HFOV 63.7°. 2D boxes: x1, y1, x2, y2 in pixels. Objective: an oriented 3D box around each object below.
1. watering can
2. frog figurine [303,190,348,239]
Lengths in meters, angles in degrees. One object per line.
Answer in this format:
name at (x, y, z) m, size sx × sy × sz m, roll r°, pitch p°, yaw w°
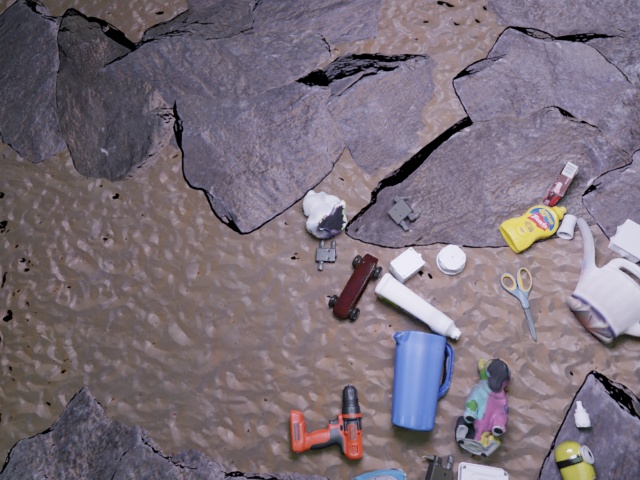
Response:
watering can at (0.758, 0.124, 1.384) m, size 0.225 × 0.102 × 0.352 m, roll -36°, pitch 71°, yaw -6°
frog figurine at (0.005, -0.079, 1.565) m, size 0.161 × 0.121 × 0.138 m, roll 27°, pitch 83°, yaw 51°
